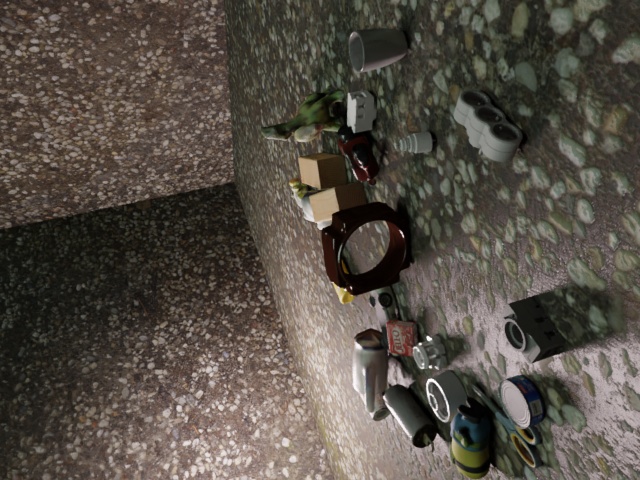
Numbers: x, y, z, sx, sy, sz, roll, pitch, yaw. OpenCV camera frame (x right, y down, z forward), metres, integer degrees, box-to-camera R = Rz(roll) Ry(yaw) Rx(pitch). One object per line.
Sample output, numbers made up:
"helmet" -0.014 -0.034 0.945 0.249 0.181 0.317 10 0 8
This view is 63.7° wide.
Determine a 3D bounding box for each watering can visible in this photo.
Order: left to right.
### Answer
"watering can" 0.151 0.374 1.548 0.348 0.104 0.224 -25 -63 -84

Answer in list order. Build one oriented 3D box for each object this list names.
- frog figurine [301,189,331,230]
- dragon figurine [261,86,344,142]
"frog figurine" 0.005 -0.085 1.693 0.137 0.123 0.159 -6 93 34
"dragon figurine" -0.059 -0.355 1.486 0.416 0.244 0.120 -137 31 -60
